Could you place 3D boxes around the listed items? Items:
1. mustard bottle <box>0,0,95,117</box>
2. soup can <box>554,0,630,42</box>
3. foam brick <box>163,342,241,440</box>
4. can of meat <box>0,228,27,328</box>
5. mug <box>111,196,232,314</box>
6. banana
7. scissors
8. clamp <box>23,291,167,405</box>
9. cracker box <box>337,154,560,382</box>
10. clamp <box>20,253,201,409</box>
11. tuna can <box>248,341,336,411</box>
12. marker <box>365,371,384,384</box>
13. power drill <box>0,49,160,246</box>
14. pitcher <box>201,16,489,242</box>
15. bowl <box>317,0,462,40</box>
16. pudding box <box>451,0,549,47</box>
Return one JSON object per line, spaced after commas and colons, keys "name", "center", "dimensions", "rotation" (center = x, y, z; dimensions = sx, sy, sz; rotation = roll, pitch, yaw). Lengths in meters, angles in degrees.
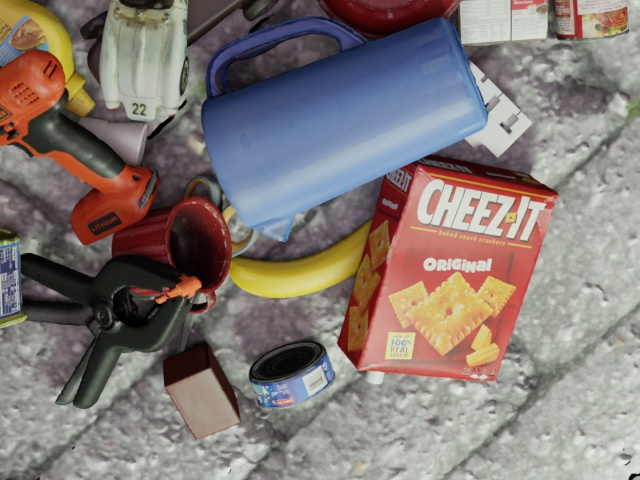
{"name": "mustard bottle", "center": [-0.286, -0.181, 0.976], "dimensions": [0.191, 0.058, 0.096], "rotation": [40, 110, -16]}
{"name": "soup can", "center": [0.254, -0.243, 1.005], "dimensions": [0.068, 0.068, 0.102], "rotation": [-9, 108, -3]}
{"name": "foam brick", "center": [-0.122, 0.156, 1.100], "dimensions": [0.051, 0.053, 0.078], "rotation": [-24, 117, 1]}
{"name": "can of meat", "center": [-0.331, 0.031, 1.024], "dimensions": [0.102, 0.057, 0.084], "rotation": [12, 109, 35]}
{"name": "mug", "center": [-0.140, 0.020, 1.026], "dimensions": [0.082, 0.093, 0.117], "rotation": [-9, 116, 35]}
{"name": "banana", "center": [-0.007, 0.019, 1.081], "dimensions": [0.197, 0.037, 0.069], "rotation": [-12, 109, -2]}
{"name": "scissors", "center": [-0.105, 0.035, 1.069], "dimensions": [0.096, 0.016, 0.202], "rotation": [10, 109, 24]}
{"name": "clamp", "center": [-0.230, 0.080, 1.079], "dimensions": [0.171, 0.039, 0.120], "rotation": [-34, 110, 4]}
{"name": "cracker box", "center": [0.126, 0.031, 1.063], "dimensions": [0.164, 0.072, 0.214], "rotation": [9, 107, -23]}
{"name": "clamp", "center": [-0.199, 0.059, 0.998], "dimensions": [0.210, 0.036, 0.164], "rotation": [-27, 93, 36]}
{"name": "tuna can", "center": [-0.029, 0.137, 1.091], "dimensions": [0.086, 0.086, 0.034], "rotation": [-19, 107, 1]}
{"name": "marker", "center": [0.071, 0.094, 1.122], "dimensions": [0.020, 0.020, 0.121], "rotation": [11, 106, -9]}
{"name": "power drill", "center": [-0.256, -0.076, 0.985], "dimensions": [0.185, 0.057, 0.187], "rotation": [-21, 129, 36]}
{"name": "pitcher", "center": [0.019, -0.119, 0.970], "dimensions": [0.243, 0.145, 0.149], "rotation": [-21, 138, 12]}
{"name": "bowl", "center": [0.061, -0.258, 0.968], "dimensions": [0.162, 0.055, 0.162], "rotation": [3, 109, 9]}
{"name": "pudding box", "center": [0.170, -0.243, 1.013], "dimensions": [0.090, 0.039, 0.113], "rotation": [-4, 106, -1]}
